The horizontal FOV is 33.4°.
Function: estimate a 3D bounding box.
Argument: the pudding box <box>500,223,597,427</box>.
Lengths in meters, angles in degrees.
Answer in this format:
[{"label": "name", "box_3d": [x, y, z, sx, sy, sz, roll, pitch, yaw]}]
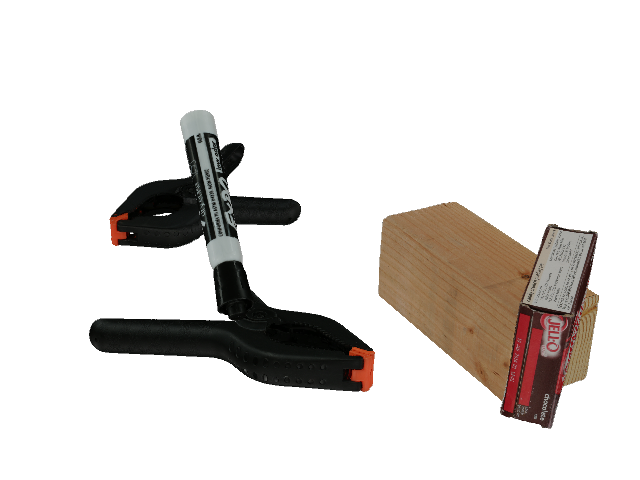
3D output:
[{"label": "pudding box", "box_3d": [0.152, 0.054, 0.708, 0.039, 0.090, 0.113, 13, 32, 14]}]

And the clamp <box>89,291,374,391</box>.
[{"label": "clamp", "box_3d": [-0.047, 0.069, 0.822, 0.210, 0.036, 0.164, 11, 21, 25]}]

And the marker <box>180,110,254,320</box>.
[{"label": "marker", "box_3d": [-0.054, -0.014, 0.558, 0.020, 0.121, 0.020, -12, -26, -6]}]

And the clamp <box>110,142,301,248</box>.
[{"label": "clamp", "box_3d": [-0.116, -0.040, 0.985, 0.171, 0.039, 0.120, -12, 37, -21]}]

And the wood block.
[{"label": "wood block", "box_3d": [0.146, 0.050, 0.980, 0.090, 0.090, 0.206, -13, 30, -26]}]
